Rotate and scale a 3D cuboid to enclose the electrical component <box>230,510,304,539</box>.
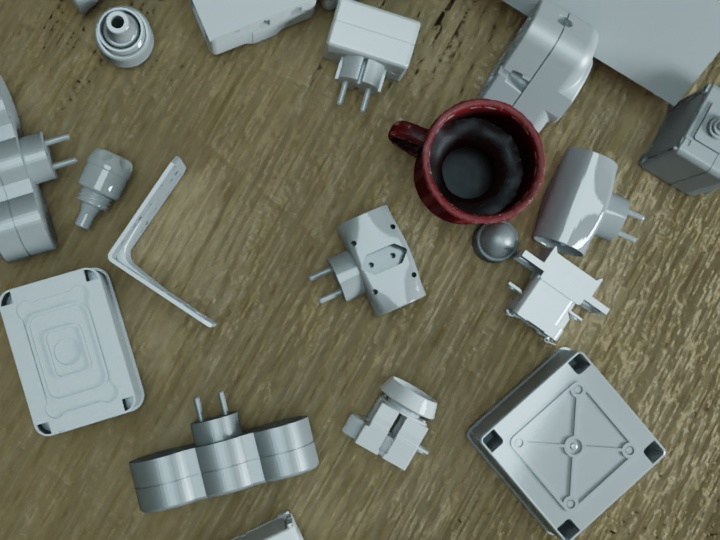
[{"bbox_3d":[-0.082,0.232,0.806,0.096,0.062,0.061,-24,90,-6],"label":"electrical component"}]

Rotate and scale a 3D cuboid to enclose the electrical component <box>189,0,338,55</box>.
[{"bbox_3d":[-0.050,-0.252,0.834,0.186,0.060,0.105,-23,89,-6],"label":"electrical component"}]

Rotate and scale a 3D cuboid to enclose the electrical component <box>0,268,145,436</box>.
[{"bbox_3d":[-0.214,0.060,0.804,0.078,0.057,0.113,-17,89,-6],"label":"electrical component"}]

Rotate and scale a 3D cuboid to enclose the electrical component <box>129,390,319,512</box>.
[{"bbox_3d":[-0.106,0.129,0.814,0.138,0.052,0.073,-14,89,-6],"label":"electrical component"}]

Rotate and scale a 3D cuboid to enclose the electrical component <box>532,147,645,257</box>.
[{"bbox_3d":[0.188,-0.047,0.856,0.079,0.043,0.077,22,85,-5],"label":"electrical component"}]

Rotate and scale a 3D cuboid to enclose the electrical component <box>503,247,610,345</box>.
[{"bbox_3d":[0.151,0.020,0.850,0.081,0.042,0.063,34,88,-2],"label":"electrical component"}]

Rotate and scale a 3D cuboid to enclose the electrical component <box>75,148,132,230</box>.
[{"bbox_3d":[-0.200,-0.061,0.823,0.035,0.035,0.061,25,88,-4],"label":"electrical component"}]

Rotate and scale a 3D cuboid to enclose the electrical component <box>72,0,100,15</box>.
[{"bbox_3d":[-0.202,-0.229,0.826,0.055,0.045,0.045,-33,91,-7],"label":"electrical component"}]

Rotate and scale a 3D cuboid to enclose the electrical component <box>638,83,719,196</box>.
[{"bbox_3d":[0.272,-0.099,0.840,0.061,0.096,0.061,30,85,-3],"label":"electrical component"}]

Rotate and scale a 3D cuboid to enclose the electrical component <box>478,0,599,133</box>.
[{"bbox_3d":[0.139,-0.152,0.830,0.059,0.095,0.053,30,44,-4],"label":"electrical component"}]

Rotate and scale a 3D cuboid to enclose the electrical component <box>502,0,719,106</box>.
[{"bbox_3d":[0.198,-0.227,0.829,0.186,0.060,0.105,30,128,-4],"label":"electrical component"}]

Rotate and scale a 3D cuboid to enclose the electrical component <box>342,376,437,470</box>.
[{"bbox_3d":[0.028,0.116,0.832,0.066,0.048,0.055,30,92,-4],"label":"electrical component"}]

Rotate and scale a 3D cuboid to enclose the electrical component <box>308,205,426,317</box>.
[{"bbox_3d":[0.000,0.000,0.835,0.079,0.043,0.077,-24,89,-6],"label":"electrical component"}]

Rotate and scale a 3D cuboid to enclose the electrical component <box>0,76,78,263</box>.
[{"bbox_3d":[-0.252,-0.081,0.810,0.074,0.052,0.138,-18,90,-6],"label":"electrical component"}]

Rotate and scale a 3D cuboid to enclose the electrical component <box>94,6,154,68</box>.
[{"bbox_3d":[-0.180,-0.180,0.817,0.043,0.062,0.043,0,87,-6],"label":"electrical component"}]

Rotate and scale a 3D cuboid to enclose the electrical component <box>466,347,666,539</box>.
[{"bbox_3d":[0.159,0.134,0.837,0.109,0.056,0.108,-40,91,-6],"label":"electrical component"}]

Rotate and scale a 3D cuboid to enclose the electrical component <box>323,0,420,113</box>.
[{"bbox_3d":[0.003,-0.162,0.841,0.066,0.047,0.076,16,86,-5],"label":"electrical component"}]
